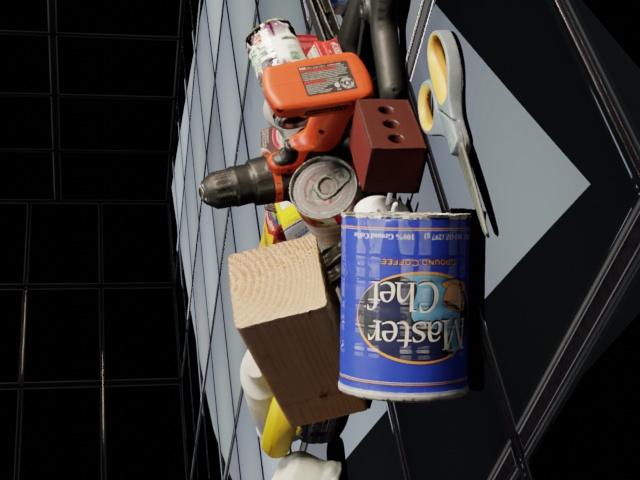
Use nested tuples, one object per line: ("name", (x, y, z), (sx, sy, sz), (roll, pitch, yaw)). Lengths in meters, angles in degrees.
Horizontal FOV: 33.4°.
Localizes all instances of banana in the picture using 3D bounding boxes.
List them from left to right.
("banana", (-0.046, 0.222, 1.262), (0.198, 0.037, 0.069), (105, -176, -57))

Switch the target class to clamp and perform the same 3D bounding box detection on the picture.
("clamp", (0.017, -0.206, 1.163), (0.165, 0.036, 0.210), (-140, 44, -55))
("clamp", (0.059, -0.213, 1.019), (0.120, 0.039, 0.171), (-123, 28, -57))

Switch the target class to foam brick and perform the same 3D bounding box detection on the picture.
("foam brick", (0.060, -0.086, 0.976), (0.078, 0.053, 0.051), (-104, 19, -47))

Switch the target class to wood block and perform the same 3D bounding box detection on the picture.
("wood block", (-0.019, 0.098, 1.087), (0.206, 0.091, 0.090), (70, -172, -51))

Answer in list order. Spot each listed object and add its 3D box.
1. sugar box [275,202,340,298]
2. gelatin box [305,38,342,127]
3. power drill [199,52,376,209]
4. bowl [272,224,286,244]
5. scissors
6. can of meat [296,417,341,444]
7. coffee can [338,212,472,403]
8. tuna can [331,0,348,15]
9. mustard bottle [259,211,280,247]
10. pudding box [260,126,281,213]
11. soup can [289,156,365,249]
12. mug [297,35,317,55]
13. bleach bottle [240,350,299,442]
("sugar box", (-0.008, 0.002, 1.224), (0.093, 0.048, 0.176), (57, -172, -29))
("gelatin box", (0.005, -0.159, 1.132), (0.073, 0.030, 0.089), (66, 149, 15))
("power drill", (-0.028, -0.101, 1.062), (0.188, 0.184, 0.057), (107, 145, -60))
("bowl", (-0.025, 0.060, 1.362), (0.162, 0.055, 0.162), (180, 90, -78))
("scissors", (0.105, -0.075, 0.859), (0.096, 0.016, 0.202), (112, 155, -63))
("can of meat", (-0.004, 0.181, 1.270), (0.084, 0.057, 0.102), (101, 165, -52))
("coffee can", (0.066, 0.049, 0.835), (0.103, 0.102, 0.140), (-169, 79, -78))
("tuna can", (0.014, -0.303, 1.231), (0.086, 0.033, 0.086), (180, 90, -78))
("mustard bottle", (-0.046, -0.027, 1.456), (0.096, 0.058, 0.192), (-102, 18, -44))
("pudding box", (-0.032, -0.099, 1.348), (0.090, 0.039, 0.113), (-20, 69, 44))
("soup can", (0.014, -0.033, 1.078), (0.102, 0.068, 0.068), (59, -157, -64))
("mug", (-0.017, -0.190, 1.265), (0.093, 0.081, 0.117), (-116, 28, -64))
("bleach bottle", (-0.064, 0.193, 1.360), (0.251, 0.068, 0.102), (75, -164, -71))
